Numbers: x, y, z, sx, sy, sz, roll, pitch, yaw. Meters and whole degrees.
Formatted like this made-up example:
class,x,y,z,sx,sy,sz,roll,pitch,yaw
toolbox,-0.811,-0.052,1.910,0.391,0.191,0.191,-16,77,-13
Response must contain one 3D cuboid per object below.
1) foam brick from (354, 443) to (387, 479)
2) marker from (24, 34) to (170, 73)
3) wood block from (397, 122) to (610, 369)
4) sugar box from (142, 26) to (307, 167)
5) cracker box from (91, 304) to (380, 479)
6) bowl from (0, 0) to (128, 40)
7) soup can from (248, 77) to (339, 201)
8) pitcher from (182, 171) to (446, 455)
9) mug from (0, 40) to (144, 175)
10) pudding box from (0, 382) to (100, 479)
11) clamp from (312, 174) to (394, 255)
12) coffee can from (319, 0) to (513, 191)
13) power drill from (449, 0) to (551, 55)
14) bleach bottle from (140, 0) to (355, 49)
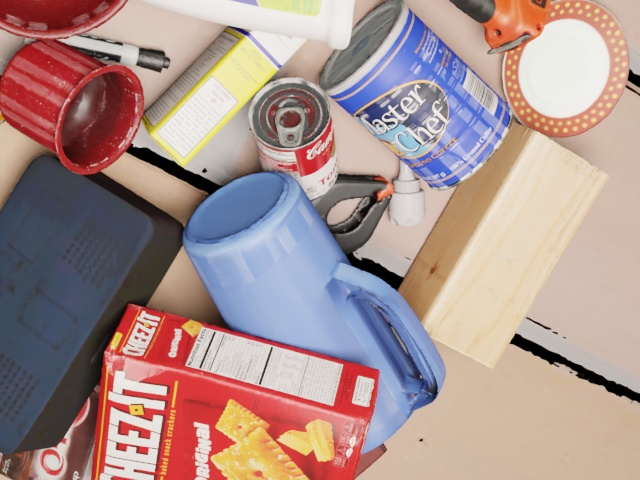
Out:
class,x,y,z,sx,sy,sz,roll,pitch,yaw
foam brick,0.020,0.183,1.019,0.051,0.078,0.053,-42,112,4
marker,-0.186,-0.161,0.897,0.121,0.020,0.020,10,103,-17
wood block,0.164,0.001,0.996,0.090,0.091,0.206,27,98,-19
sugar box,-0.072,-0.144,0.892,0.176,0.093,0.048,-43,111,1
cracker box,-0.073,0.159,0.874,0.213,0.072,0.164,15,124,2
bowl,-0.219,-0.242,0.846,0.162,0.055,0.162,-4,107,-13
soup can,-0.020,-0.083,0.910,0.068,0.102,0.068,-2,66,5
pitcher,-0.007,0.063,0.911,0.149,0.145,0.242,-31,120,-4
mug,-0.196,-0.112,0.867,0.117,0.082,0.093,-8,122,-58
pudding box,-0.233,0.169,0.949,0.090,0.039,0.113,21,104,18
clamp,-0.006,0.001,0.981,0.171,0.039,0.120,-23,123,-6
coffee can,0.084,-0.125,0.932,0.140,0.103,0.103,39,93,-21
power drill,0.119,-0.260,0.906,0.187,0.057,0.184,29,66,-27
bleach bottle,-0.097,-0.209,0.805,0.251,0.068,0.102,6,96,-1
